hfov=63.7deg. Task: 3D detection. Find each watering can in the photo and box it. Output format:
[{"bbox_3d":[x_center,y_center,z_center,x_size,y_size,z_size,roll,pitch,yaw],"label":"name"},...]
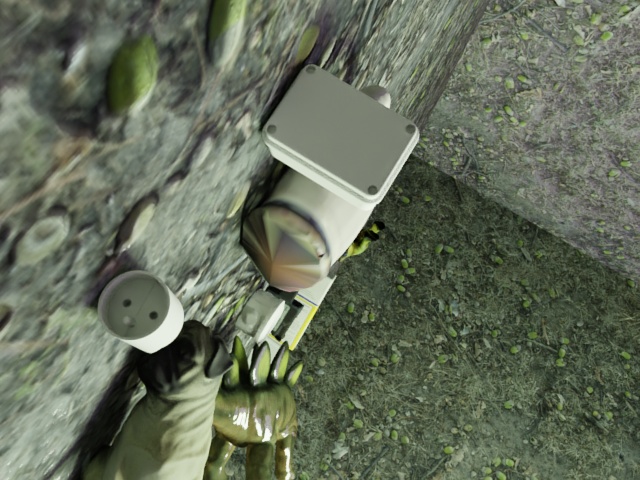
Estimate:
[{"bbox_3d":[0.002,-0.031,0.617,0.104,0.228,0.340,32,-29,7],"label":"watering can"}]

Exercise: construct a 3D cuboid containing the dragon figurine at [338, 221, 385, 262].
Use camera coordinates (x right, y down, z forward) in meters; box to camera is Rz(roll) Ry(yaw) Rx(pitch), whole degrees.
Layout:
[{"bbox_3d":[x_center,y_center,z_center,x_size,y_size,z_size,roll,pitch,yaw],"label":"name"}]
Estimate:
[{"bbox_3d":[0.056,0.031,1.453,0.122,0.238,0.417,39,30,3],"label":"dragon figurine"}]
